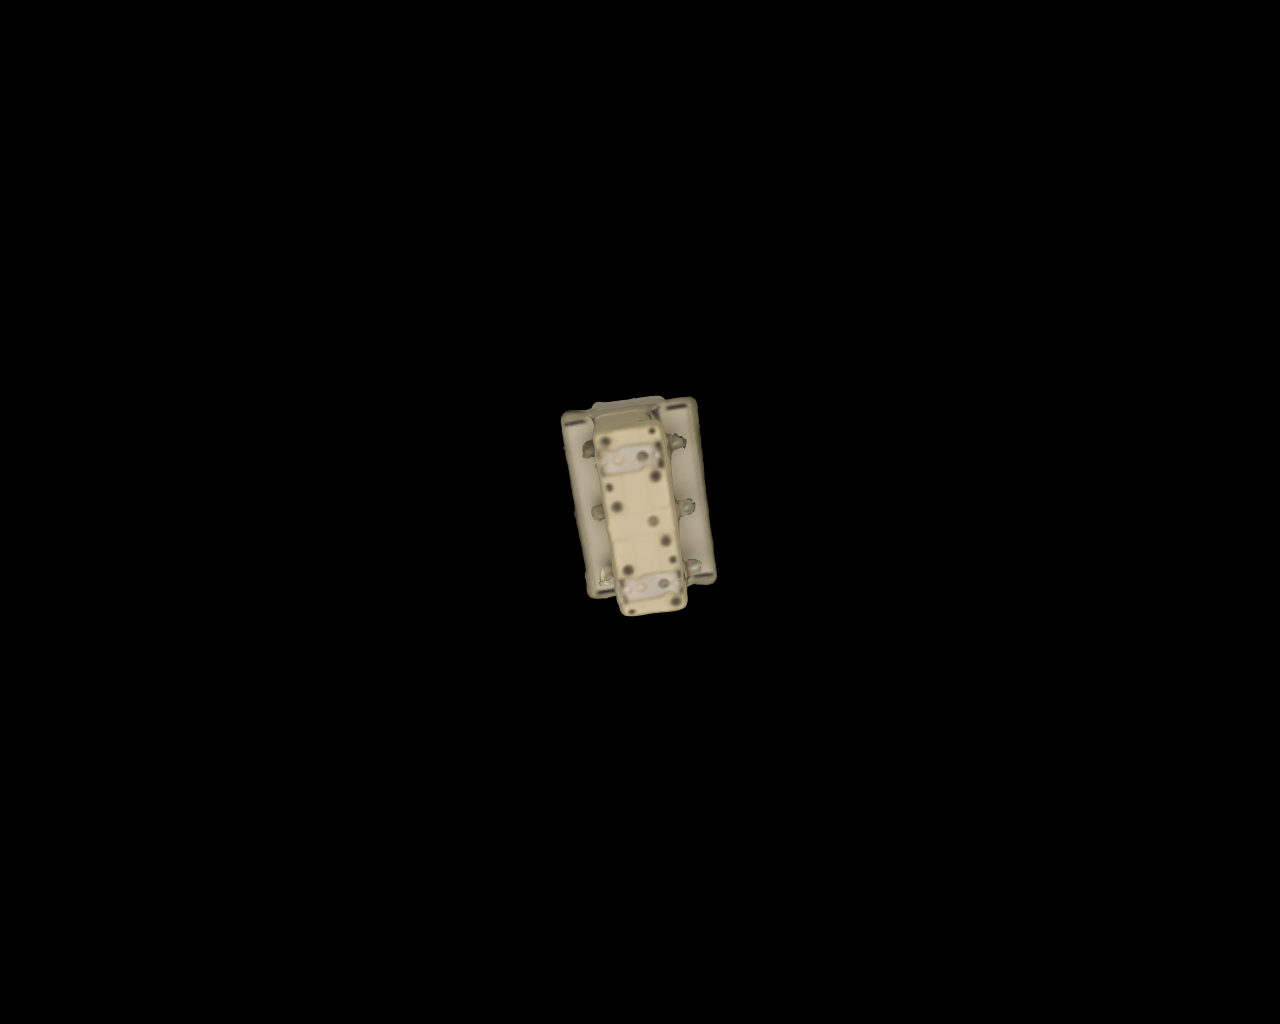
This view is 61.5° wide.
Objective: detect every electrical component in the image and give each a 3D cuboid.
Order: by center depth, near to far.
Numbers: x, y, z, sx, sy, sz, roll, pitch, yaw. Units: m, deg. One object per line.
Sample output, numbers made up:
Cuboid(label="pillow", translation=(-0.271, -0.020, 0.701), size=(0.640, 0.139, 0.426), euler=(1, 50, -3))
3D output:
Cuboid(label="electrical component", translation=(0.001, -0.003, 0.650), size=(0.079, 0.121, 0.063), euler=(-7, 20, 2))
